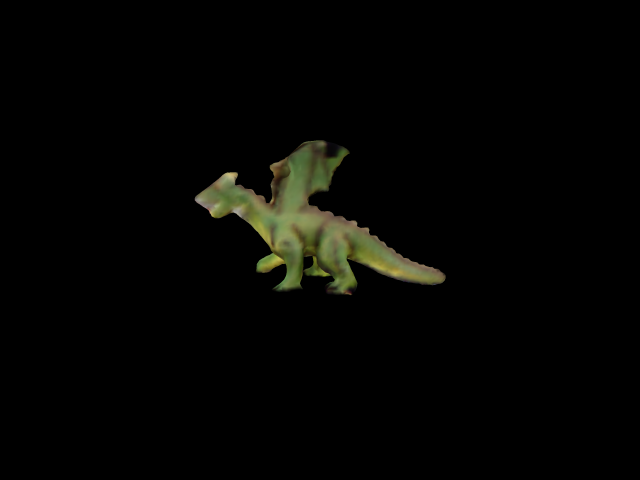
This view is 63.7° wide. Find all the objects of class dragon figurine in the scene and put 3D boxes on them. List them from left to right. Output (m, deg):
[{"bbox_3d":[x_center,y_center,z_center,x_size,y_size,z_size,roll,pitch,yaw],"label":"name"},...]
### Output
[{"bbox_3d":[0.003,-0.043,0.850,0.410,0.241,0.123,0,8,0],"label":"dragon figurine"}]
